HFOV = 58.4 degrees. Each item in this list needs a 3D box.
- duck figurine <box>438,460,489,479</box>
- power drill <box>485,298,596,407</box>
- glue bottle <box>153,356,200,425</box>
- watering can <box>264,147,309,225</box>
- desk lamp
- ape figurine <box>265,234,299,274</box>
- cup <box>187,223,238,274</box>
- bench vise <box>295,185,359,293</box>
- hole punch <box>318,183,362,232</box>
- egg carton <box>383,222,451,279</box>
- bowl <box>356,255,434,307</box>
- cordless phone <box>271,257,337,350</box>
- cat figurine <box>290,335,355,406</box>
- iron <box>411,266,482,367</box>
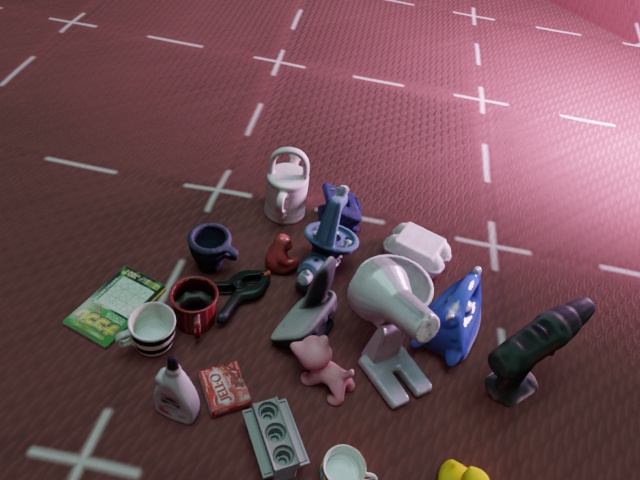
[{"bbox_3d":[0.244,0.400,0.935,0.078,0.086,0.104,-21,52,-27],"label":"duck figurine"},{"bbox_3d":[0.393,0.212,1.063,0.230,0.208,0.075,-22,52,-28],"label":"power drill"},{"bbox_3d":[-0.241,0.242,0.948,0.078,0.173,0.037,16,45,7],"label":"glue bottle"},{"bbox_3d":[-0.078,-0.144,1.351,0.101,0.194,0.172,-4,46,-14],"label":"watering can"},{"bbox_3d":[0.139,0.165,1.063,0.118,0.213,0.202,-19,51,-26],"label":"desk lamp"},{"bbox_3d":[-0.083,0.025,1.253,0.076,0.092,0.077,-11,48,-20],"label":"ape figurine"},{"bbox_3d":[-0.223,0.030,1.221,0.117,0.095,0.092,26,47,16],"label":"cup"},{"bbox_3d":[0.023,0.006,1.198,0.121,0.220,0.207,10,44,0],"label":"bench vise"},{"bbox_3d":[0.051,-0.081,1.384,0.101,0.091,0.108,-2,45,-12],"label":"hole punch"},{"bbox_3d":[0.225,0.023,1.324,0.150,0.069,0.107,27,47,17],"label":"egg carton"},{"bbox_3d":[0.152,0.113,1.217,0.167,0.075,0.167,5,44,-5],"label":"bowl"},{"bbox_3d":[-0.023,0.122,1.098,0.094,0.185,0.148,24,46,15],"label":"cordless phone"},{"bbox_3d":[0.007,0.225,1.048,0.127,0.118,0.067,29,48,19],"label":"cat figurine"},{"bbox_3d":[0.287,0.129,1.177,0.118,0.141,0.259,26,47,17],"label":"iron"}]
